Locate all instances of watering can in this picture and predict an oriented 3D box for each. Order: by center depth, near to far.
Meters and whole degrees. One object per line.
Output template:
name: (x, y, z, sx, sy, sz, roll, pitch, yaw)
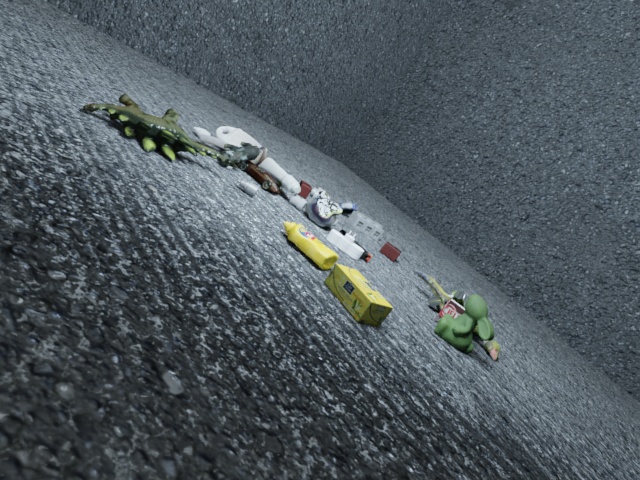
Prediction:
watering can: (-0.335, -0.374, 2.066, 0.224, 0.102, 0.352, 37, 23, 1)

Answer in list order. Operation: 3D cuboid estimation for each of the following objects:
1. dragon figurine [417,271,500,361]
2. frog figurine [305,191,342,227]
dragon figurine: (0.512, 0.274, 1.873, 0.239, 0.122, 0.418, 46, 6, -36)
frog figurine: (0.006, -0.099, 1.968, 0.137, 0.125, 0.157, 25, -23, -4)
